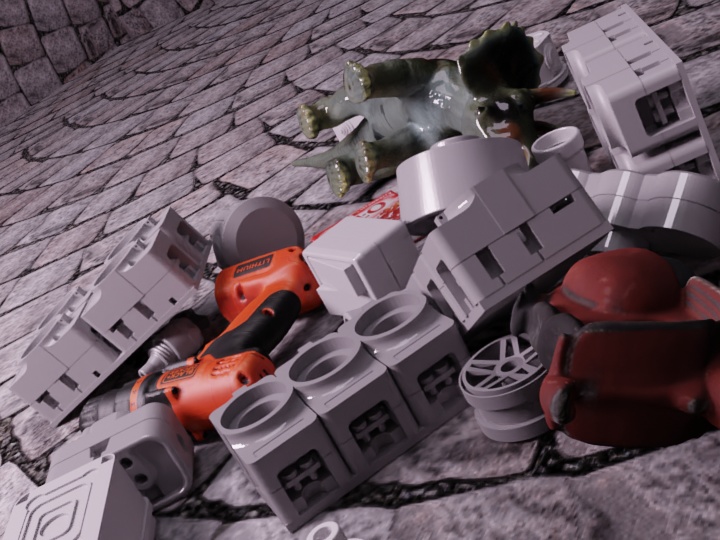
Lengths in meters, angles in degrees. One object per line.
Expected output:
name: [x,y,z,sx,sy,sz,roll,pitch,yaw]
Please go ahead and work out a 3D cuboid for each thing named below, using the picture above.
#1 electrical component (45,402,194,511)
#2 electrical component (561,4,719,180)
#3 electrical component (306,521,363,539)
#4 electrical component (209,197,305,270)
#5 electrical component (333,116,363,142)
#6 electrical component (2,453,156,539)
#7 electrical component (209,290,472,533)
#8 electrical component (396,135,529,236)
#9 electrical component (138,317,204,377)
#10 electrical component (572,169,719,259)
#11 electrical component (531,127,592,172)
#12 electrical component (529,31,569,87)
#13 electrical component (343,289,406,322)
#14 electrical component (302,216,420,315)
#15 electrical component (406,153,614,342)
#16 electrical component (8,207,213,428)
electrical component: [-0.164,0.136,0.740,0.095,0.053,0.059,-27,22,3]
electrical component: [0.205,-0.118,0.799,0.060,0.105,0.186,-23,22,12]
electrical component: [-0.004,0.148,0.512,0.048,0.062,0.048,-24,22,10]
electrical component: [-0.096,-0.027,0.988,0.080,0.080,0.051,-37,19,-22]
electrical component: [0.022,-0.182,1.234,0.100,0.048,0.099,-3,34,47]
electrical component: [-0.173,0.175,0.658,0.078,0.057,0.113,-26,22,4]
electrical component: [-0.010,0.080,0.672,0.150,0.061,0.089,-33,22,-13]
electrical component: [0.080,-0.069,0.831,0.108,0.060,0.108,-11,-9,-2]
electrical component: [-0.163,0.070,0.913,0.035,0.035,0.061,-3,35,47]
electrical component: [0.171,-0.022,0.699,0.138,0.052,0.073,8,75,51]
electrical component: [0.163,-0.084,0.853,0.040,0.046,0.040,-24,22,10]
electrical component: [0.170,-0.207,1.111,0.080,0.051,0.080,-24,22,10]
electrical component: [0.027,0.035,0.757,0.065,0.044,0.044,-27,21,-11]
electrical component: [0.000,0.000,0.837,0.061,0.061,0.096,-39,24,-24]
electrical component: [0.084,-0.009,0.665,0.089,0.061,0.150,-32,-10,-9]
electrical component: [-0.220,0.036,0.941,0.186,0.060,0.105,-42,18,16]
